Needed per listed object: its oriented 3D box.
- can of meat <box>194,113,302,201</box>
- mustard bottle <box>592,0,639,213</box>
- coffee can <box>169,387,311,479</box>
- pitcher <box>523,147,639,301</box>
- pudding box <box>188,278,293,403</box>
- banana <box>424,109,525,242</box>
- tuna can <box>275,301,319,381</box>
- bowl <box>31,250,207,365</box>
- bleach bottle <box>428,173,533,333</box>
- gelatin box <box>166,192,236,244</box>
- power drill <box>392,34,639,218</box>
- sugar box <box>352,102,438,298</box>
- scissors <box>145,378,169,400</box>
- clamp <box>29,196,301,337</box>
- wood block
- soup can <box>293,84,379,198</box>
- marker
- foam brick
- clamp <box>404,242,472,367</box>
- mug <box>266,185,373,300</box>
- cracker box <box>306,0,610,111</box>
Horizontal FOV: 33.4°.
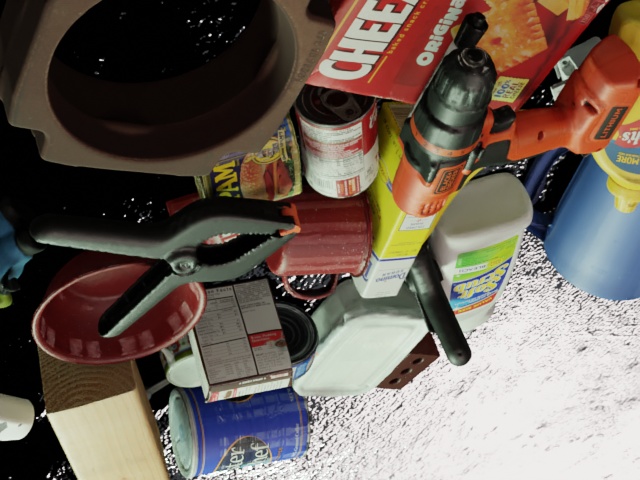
[{"bbox_3d":[-0.063,-0.068,0.889,0.084,0.057,0.102,-17,147,-10],"label":"can of meat"},{"bbox_3d":[0.276,-0.103,0.891,0.096,0.058,0.192,3,129,-1],"label":"mustard bottle"},{"bbox_3d":[-0.094,0.212,1.229,0.140,0.103,0.103,-6,144,-21],"label":"coffee can"},{"bbox_3d":[0.304,-0.065,1.038,0.149,0.145,0.243,-19,145,-25],"label":"pitcher"},{"bbox_3d":[-0.082,0.098,1.064,0.090,0.113,0.039,-10,147,-14],"label":"pudding box"},{"bbox_3d":[0.144,-0.066,0.993,0.198,0.069,0.037,-33,176,13],"label":"banana"},{"bbox_3d":[-0.045,0.106,1.119,0.086,0.086,0.034,-8,142,-19],"label":"tuna can"},{"bbox_3d":[-0.189,0.050,0.991,0.162,0.055,0.162,-14,146,-10],"label":"bowl"},{"bbox_3d":[0.167,0.031,1.147,0.102,0.068,0.251,-17,149,-4],"label":"bleach bottle"},{"bbox_3d":[-0.096,-0.011,0.976,0.073,0.030,0.089,-17,147,-6],"label":"gelatin box"},{"bbox_3d":[0.150,-0.098,0.812,0.187,0.057,0.185,-17,156,-18],"label":"power drill"},{"bbox_3d":[0.063,-0.033,0.972,0.048,0.093,0.176,-3,143,-22],"label":"sugar box"},{"bbox_3d":[-0.218,0.174,1.188,0.202,0.016,0.096,-40,142,27],"label":"scissors"},{"bbox_3d":[-0.122,0.005,0.878,0.210,0.036,0.164,-20,143,7],"label":"clamp"},{"bbox_3d":[-0.223,0.190,1.121,0.090,0.091,0.206,-15,139,-8],"label":"wood block"},{"bbox_3d":[0.015,-0.090,0.889,0.068,0.068,0.102,-17,147,-6],"label":"soup can"},{"bbox_3d":[0.094,-0.123,0.797,0.020,0.020,0.121,-2,145,-25],"label":"marker"},{"bbox_3d":[0.094,0.135,1.265,0.052,0.051,0.078,11,135,-39],"label":"foam brick"},{"bbox_3d":[0.106,0.044,1.061,0.039,0.120,0.171,-28,113,-5],"label":"clamp"},{"bbox_3d":[-0.006,0.001,0.980,0.081,0.093,0.117,-2,117,-17],"label":"mug"},{"bbox_3d":[0.099,-0.179,0.802,0.213,0.072,0.164,5,140,-32],"label":"cracker box"}]
